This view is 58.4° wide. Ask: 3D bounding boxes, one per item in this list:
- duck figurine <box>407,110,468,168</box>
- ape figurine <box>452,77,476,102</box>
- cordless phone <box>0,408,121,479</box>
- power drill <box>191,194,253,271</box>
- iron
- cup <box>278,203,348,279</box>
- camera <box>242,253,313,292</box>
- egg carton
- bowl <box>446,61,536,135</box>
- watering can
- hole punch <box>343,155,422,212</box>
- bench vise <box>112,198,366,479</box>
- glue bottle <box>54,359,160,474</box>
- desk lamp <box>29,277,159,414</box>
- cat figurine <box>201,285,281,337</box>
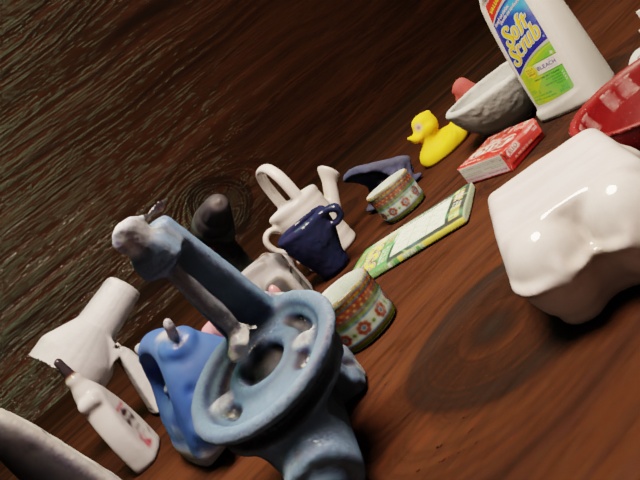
[{"bbox_3d":[0.204,-0.193,1.023,0.104,0.086,0.077,-40,9,0],"label":"duck figurine"},{"bbox_3d":[0.266,-0.243,0.998,0.078,0.092,0.076,-45,11,-26],"label":"ape figurine"},{"bbox_3d":[-0.167,0.182,0.418,0.094,0.185,0.147,-46,11,-33],"label":"cordless phone"},{"bbox_3d":[-0.138,0.026,0.966,0.076,0.208,0.229,-44,10,-25],"label":"power drill"},{"bbox_3d":[-0.153,0.153,0.635,0.119,0.141,0.257,-46,11,-32],"label":"iron"},{"bbox_3d":[0.008,0.003,0.851,0.117,0.095,0.092,-34,11,33],"label":"cup"},{"bbox_3d":[-0.084,0.086,0.805,0.137,0.101,0.143,-40,9,3],"label":"camera"},{"bbox_3d":[0.168,-0.014,0.373,0.107,0.069,0.150,-36,10,21],"label":"egg carton"},{"bbox_3d":[0.276,-0.210,0.855,0.167,0.075,0.167,-39,9,8],"label":"bowl"},{"bbox_3d":[-0.032,-0.054,0.972,0.100,0.194,0.173,-29,15,49],"label":"watering can"},{"bbox_3d":[0.108,-0.114,1.018,0.101,0.091,0.108,-43,10,-20],"label":"hole punch"},{"bbox_3d":[-0.059,0.069,0.416,0.121,0.220,0.207,-42,10,-11],"label":"bench vise"},{"bbox_3d":[-0.273,0.215,0.722,0.037,0.173,0.078,-42,10,-9],"label":"glue bottle"},{"bbox_3d":[-0.310,0.179,0.912,0.203,0.213,0.117,-45,11,-28],"label":"desk lamp"},{"bbox_3d":[-0.077,0.095,0.680,0.127,0.118,0.067,-33,12,37],"label":"cat figurine"}]
